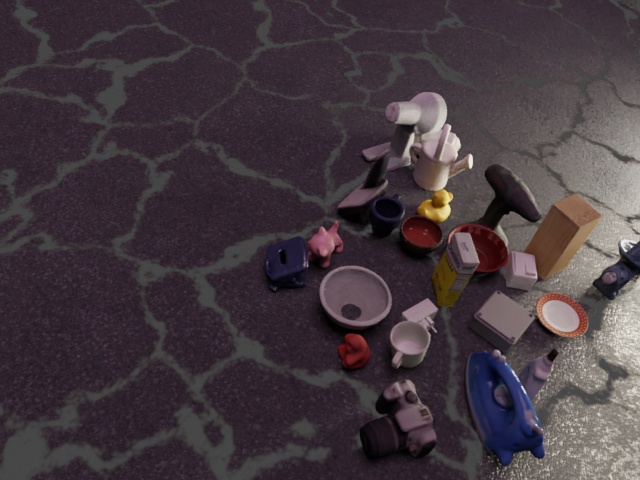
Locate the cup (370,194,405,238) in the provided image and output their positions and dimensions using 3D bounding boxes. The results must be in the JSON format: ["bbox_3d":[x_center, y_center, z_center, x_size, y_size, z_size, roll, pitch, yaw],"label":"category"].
[{"bbox_3d":[0.173,-0.061,1.501,0.091,0.095,0.118,27,51,14],"label":"cup"}]

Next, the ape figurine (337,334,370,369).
[{"bbox_3d":[0.074,0.233,1.231,0.076,0.092,0.078,22,50,10],"label":"ape figurine"}]

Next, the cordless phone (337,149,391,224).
[{"bbox_3d":[0.124,-0.148,1.507,0.094,0.185,0.148,31,51,17],"label":"cordless phone"}]

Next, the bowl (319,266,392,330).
[{"bbox_3d":[0.076,0.145,1.319,0.167,0.075,0.167,5,49,-5],"label":"bowl"}]

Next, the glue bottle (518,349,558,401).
[{"bbox_3d":[0.460,0.278,1.205,0.037,0.173,0.078,20,49,8],"label":"glue bottle"}]

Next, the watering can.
[{"bbox_3d":[0.342,-0.240,1.618,0.173,0.194,0.101,5,49,-5],"label":"watering can"}]

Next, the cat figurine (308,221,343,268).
[{"bbox_3d":[0.013,0.005,1.400,0.067,0.118,0.128,27,51,14],"label":"cat figurine"}]

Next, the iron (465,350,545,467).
[{"bbox_3d":[0.378,0.317,1.179,0.119,0.141,0.258,-6,51,-14],"label":"iron"}]

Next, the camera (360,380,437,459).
[{"bbox_3d":[0.145,0.359,1.129,0.137,0.101,0.143,-12,53,-19],"label":"camera"}]

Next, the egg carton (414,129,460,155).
[{"bbox_3d":[0.349,-0.289,1.744,0.150,0.069,0.107,20,49,7],"label":"egg carton"}]

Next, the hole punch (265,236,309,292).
[{"bbox_3d":[-0.081,0.054,1.360,0.101,0.091,0.108,-3,50,-12],"label":"hole punch"}]

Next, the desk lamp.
[{"bbox_3d":[0.246,-0.317,1.655,0.204,0.213,0.117,-21,56,-25],"label":"desk lamp"}]

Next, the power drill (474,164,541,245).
[{"bbox_3d":[0.481,-0.077,1.492,0.076,0.208,0.229,-5,51,-14],"label":"power drill"}]

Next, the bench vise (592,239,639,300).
[{"bbox_3d":[0.797,0.051,1.428,0.121,0.220,0.208,33,52,19],"label":"bench vise"}]

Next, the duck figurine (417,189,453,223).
[{"bbox_3d":[0.318,-0.099,1.564,0.105,0.086,0.077,-19,55,-24],"label":"duck figurine"}]
